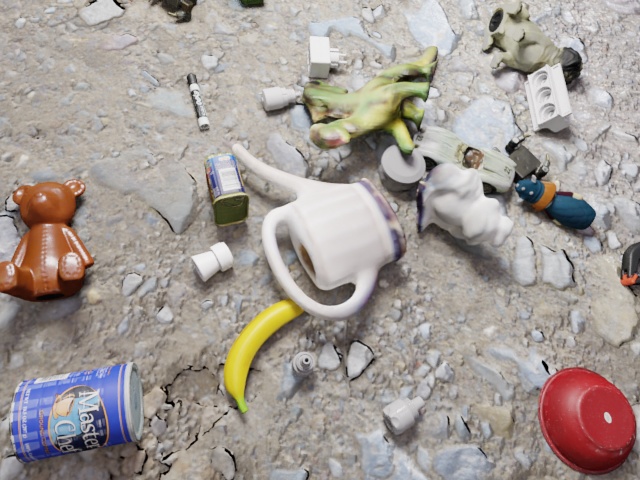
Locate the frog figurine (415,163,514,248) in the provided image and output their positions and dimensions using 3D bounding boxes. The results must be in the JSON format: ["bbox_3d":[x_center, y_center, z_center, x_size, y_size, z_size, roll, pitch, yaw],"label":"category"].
[{"bbox_3d":[0.249,-0.059,0.875,0.160,0.134,0.125,12,-145,16],"label":"frog figurine"}]

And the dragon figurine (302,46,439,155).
[{"bbox_3d":[0.087,-0.279,0.962,0.243,0.119,0.420,10,-137,10],"label":"dragon figurine"}]

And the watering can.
[{"bbox_3d":[0.003,-0.043,0.849,0.226,0.102,0.352,-20,-109,-18],"label":"watering can"}]
